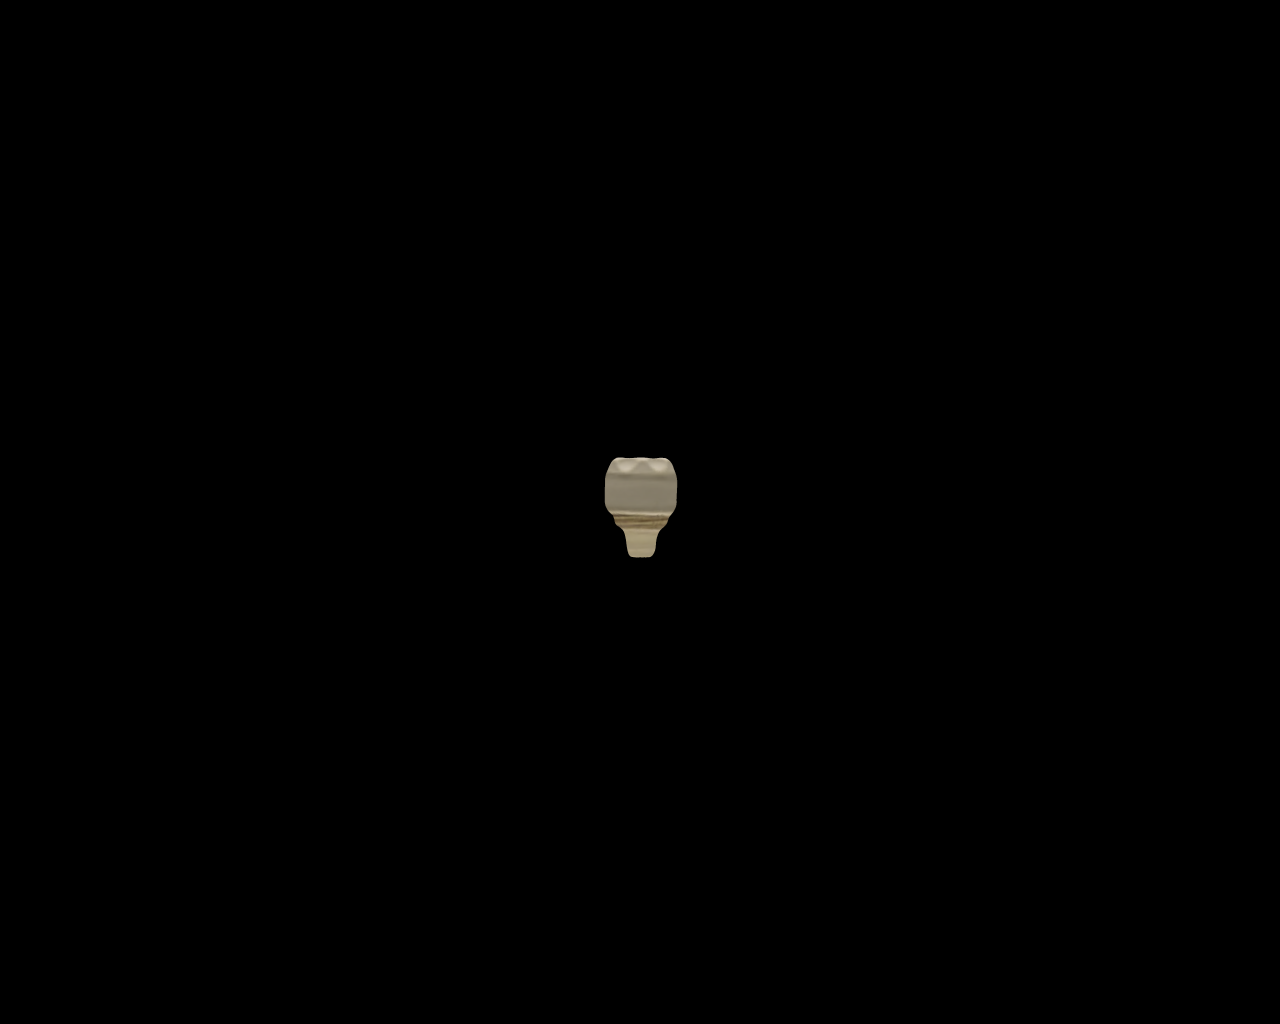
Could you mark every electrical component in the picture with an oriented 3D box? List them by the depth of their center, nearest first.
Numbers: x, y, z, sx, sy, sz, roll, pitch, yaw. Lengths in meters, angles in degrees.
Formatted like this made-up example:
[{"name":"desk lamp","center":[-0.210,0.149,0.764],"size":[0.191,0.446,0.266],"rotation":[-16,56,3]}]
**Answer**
[{"name":"electrical component","center":[0.001,-0.003,0.650],"size":[0.043,0.062,0.043],"rotation":[0,2,0]}]
